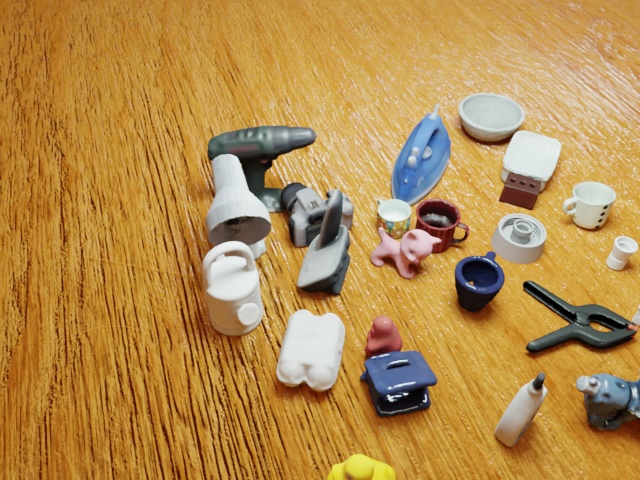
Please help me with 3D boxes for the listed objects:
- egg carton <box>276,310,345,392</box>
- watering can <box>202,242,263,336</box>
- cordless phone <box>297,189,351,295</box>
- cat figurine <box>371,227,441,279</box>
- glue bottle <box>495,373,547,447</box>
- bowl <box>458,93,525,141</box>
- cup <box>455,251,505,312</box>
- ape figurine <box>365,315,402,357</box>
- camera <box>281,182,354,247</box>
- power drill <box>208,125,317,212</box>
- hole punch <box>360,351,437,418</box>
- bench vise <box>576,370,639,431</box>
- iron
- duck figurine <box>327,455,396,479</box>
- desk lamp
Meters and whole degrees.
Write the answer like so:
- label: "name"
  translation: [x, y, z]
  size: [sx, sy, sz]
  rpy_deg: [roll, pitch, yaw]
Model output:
- label: "egg carton"
  translation: [-0.014, 0.193, 1.005]
  size: [0.107, 0.069, 0.150]
  rpy_deg: [7, 47, 5]
- label: "watering can"
  translation: [-0.152, 0.082, 1.020]
  size: [0.172, 0.194, 0.101]
  rpy_deg: [34, 55, 27]
- label: "cordless phone"
  translation: [0.010, 0.004, 1.102]
  size: [0.094, 0.185, 0.147]
  rpy_deg: [8, 47, 7]
- label: "cat figurine"
  translation: [0.171, 0.011, 1.144]
  size: [0.127, 0.118, 0.067]
  rpy_deg: [22, 50, 18]
- label: "glue bottle"
  translation: [0.319, 0.252, 0.884]
  size: [0.078, 0.173, 0.037]
  rpy_deg: [-36, 56, -29]
- label: "bowl"
  translation: [0.433, -0.304, 1.472]
  size: [0.167, 0.075, 0.167]
  rpy_deg: [1, 47, 0]
- label: "cup"
  translation: [0.301, 0.083, 1.095]
  size: [0.091, 0.095, 0.118]
  rpy_deg: [24, 51, 20]
- label: "ape figurine"
  translation: [0.111, 0.166, 1.016]
  size: [0.076, 0.092, 0.078]
  rpy_deg: [36, 56, 28]
- label: "camera"
  translation: [-0.017, -0.075, 1.233]
  size: [0.143, 0.101, 0.136]
  rpy_deg: [-20, 50, -19]
- label: "power drill"
  translation: [-0.120, -0.159, 1.236]
  size: [0.229, 0.208, 0.075]
  rpy_deg: [2, 47, 1]
- label: "hole punch"
  translation: [0.129, 0.229, 0.958]
  size: [0.109, 0.091, 0.101]
  rpy_deg: [-10, 48, -10]
- label: "bench vise"
  translation: [0.517, 0.231, 0.875]
  size: [0.207, 0.220, 0.121]
  rpy_deg: [-8, 47, -8]
- label: "iron"
  translation: [0.231, -0.198, 1.324]
  size: [0.118, 0.141, 0.258]
  rpy_deg: [18, 49, 15]
- label: "duck figurine"
  translation: [0.062, 0.349, 0.849]
  size: [0.104, 0.086, 0.077]
  rpy_deg: [-3, 47, -4]
- label: "desk lamp"
  translation: [-0.168, -0.048, 1.127]
  size: [0.118, 0.214, 0.203]
  rpy_deg: [-11, 48, -11]
